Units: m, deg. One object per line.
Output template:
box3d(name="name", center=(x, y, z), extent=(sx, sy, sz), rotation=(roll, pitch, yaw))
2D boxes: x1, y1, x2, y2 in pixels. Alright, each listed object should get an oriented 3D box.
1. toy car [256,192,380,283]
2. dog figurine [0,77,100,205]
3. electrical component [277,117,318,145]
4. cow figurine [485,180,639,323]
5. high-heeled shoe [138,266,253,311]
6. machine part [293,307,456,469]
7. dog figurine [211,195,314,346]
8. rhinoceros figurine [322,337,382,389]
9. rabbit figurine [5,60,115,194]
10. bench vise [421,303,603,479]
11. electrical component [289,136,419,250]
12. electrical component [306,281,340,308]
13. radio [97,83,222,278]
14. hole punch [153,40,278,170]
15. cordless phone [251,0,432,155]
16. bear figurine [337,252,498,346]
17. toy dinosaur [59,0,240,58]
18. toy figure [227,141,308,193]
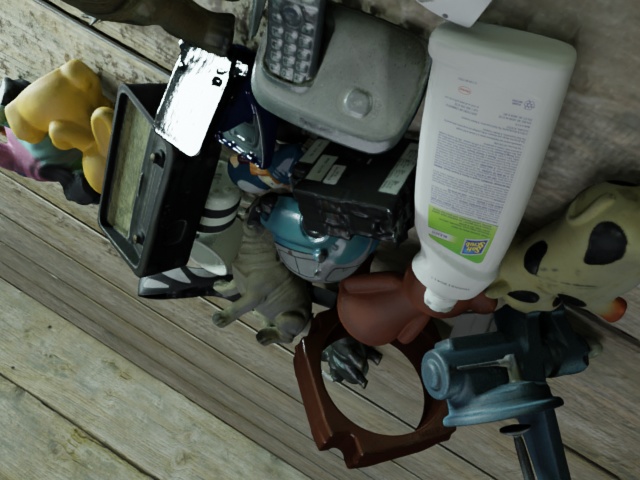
box3d(name="toy car", center=(-0.001, -0.002, 0.625), extent=(0.162, 0.109, 0.102), rotation=(11, 104, 39))
box3d(name="dog figurine", center=(-0.415, -0.144, 0.860), extent=(0.219, 0.192, 0.108), rotation=(26, 120, -36))
box3d(name="electrical component", center=(-0.037, -0.134, 0.578), extent=(0.094, 0.021, 0.063), rotation=(21, 148, 24))
box3d(name="cow figurine", center=(0.220, 0.017, 0.484), extent=(0.127, 0.085, 0.194), rotation=(25, 152, 3))
box3d(name="high-heeled shoe", center=(-0.197, 0.105, 0.967), extent=(0.249, 0.145, 0.086), rotation=(37, 152, -2))
box3d(name="machine part", center=(0.076, 0.189, 0.728), extent=(0.087, 0.201, 0.201), rotation=(111, 146, -52))
box3d(name="dog figurine", center=(-0.049, 0.041, 0.753), extent=(0.172, 0.121, 0.190), rotation=(17, 119, -30))
box3d(name="rhinoceros figurine", center=(0.046, 0.205, 0.946), extent=(0.112, 0.073, 0.190), rotation=(23, 149, 15))
box3d(name="rabbit figurine", center=(-0.305, -0.147, 0.733), extent=(0.162, 0.122, 0.173), rotation=(-17, 105, 28))
box3d(name="bench vise", center=(0.220, 0.182, 0.564), extent=(0.223, 0.240, 0.129), rotation=(1, 159, -32))
box3d(name="electrical component", center=(0.039, -0.058, 0.522), extent=(0.134, 0.115, 0.058), rotation=(17, 142, 31))
box3d(name="electrical component", center=(0.017, 0.083, 0.829), extent=(0.102, 0.045, 0.078), rotation=(15, 174, 35))
box3d(name="radio", center=(-0.209, -0.068, 0.679), extent=(0.131, 0.073, 0.229), rotation=(47, 132, 25))
box3d(name="hole punch", center=(-0.094, -0.138, 0.542), extent=(0.092, 0.115, 0.142), rotation=(11, -161, -42))
box3d(name="cordless phone", center=(0.022, -0.168, 0.413), extent=(0.147, 0.089, 0.184), rotation=(26, 145, 14))
box3d(name="bear figurine", center=(0.109, 0.049, 0.639), extent=(0.120, 0.132, 0.196), rotation=(40, 132, -13))
box3d(name="toy dinosaur", center=(-0.160, -0.217, 0.415), extent=(0.198, 0.105, 0.472), rotation=(7, -175, -15))
box3d(name="toy figure", center=(-0.059, -0.084, 0.621), extent=(0.155, 0.064, 0.057), rotation=(8, 111, 59))
